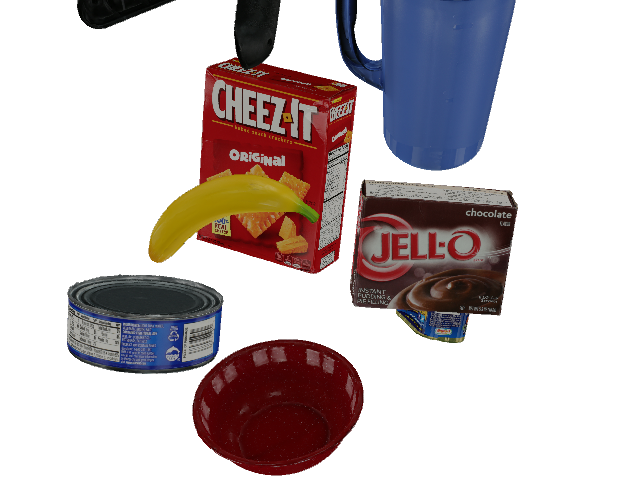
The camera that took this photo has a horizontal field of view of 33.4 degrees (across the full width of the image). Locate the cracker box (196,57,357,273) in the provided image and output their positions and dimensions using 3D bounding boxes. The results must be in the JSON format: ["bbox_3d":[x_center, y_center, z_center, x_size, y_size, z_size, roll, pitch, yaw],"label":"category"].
[{"bbox_3d":[-0.055,-0.085,1.219,0.164,0.214,0.072,17,27,24],"label":"cracker box"}]

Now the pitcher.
[{"bbox_3d":[0.109,-0.187,1.055,0.144,0.243,0.149,-36,59,-26],"label":"pitcher"}]

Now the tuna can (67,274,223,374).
[{"bbox_3d":[-0.098,0.046,0.596,0.086,0.034,0.086,5,12,-1],"label":"tuna can"}]

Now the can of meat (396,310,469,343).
[{"bbox_3d":[0.120,0.050,1.107,0.057,0.084,0.102,5,14,-17],"label":"can of meat"}]

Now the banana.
[{"bbox_3d":[-0.100,-0.025,1.028,0.198,0.069,0.037,-13,18,30],"label":"banana"}]

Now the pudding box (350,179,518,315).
[{"bbox_3d":[0.082,0.005,0.783,0.113,0.090,0.039,3,28,-2],"label":"pudding box"}]

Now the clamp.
[{"bbox_3d":[-0.034,-0.151,0.574,0.120,0.171,0.039,31,-28,28],"label":"clamp"}]

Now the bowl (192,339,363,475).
[{"bbox_3d":[-0.037,0.168,1.010,0.162,0.055,0.162,-5,38,4],"label":"bowl"}]
